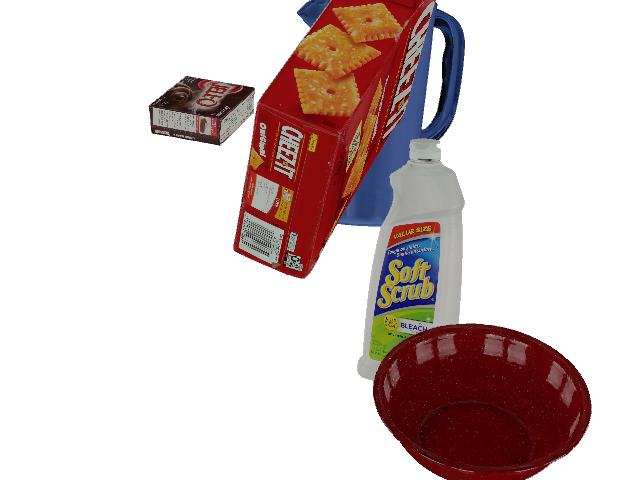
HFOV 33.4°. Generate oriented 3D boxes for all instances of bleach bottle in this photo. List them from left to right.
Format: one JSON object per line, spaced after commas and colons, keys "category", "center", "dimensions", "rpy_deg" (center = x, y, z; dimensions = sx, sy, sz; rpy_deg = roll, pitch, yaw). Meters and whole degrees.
{"category": "bleach bottle", "center": [0.093, 0.022, 1.083], "dimensions": [0.103, 0.251, 0.068], "rpy_deg": [9, 17, 25]}

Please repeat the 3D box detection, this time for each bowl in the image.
{"category": "bowl", "center": [0.120, 0.133, 0.809], "dimensions": [0.162, 0.055, 0.162], "rpy_deg": [0, 35, 0]}

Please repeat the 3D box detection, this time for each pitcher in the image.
{"category": "pitcher", "center": [0.061, -0.141, 1.144], "dimensions": [0.149, 0.243, 0.144], "rpy_deg": [7, 9, 24]}

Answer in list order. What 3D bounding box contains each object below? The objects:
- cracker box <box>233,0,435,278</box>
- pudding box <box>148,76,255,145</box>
{"category": "cracker box", "center": [0.015, -0.099, 0.831], "dimensions": [0.072, 0.213, 0.164], "rpy_deg": [24, -40, 9]}
{"category": "pudding box", "center": [-0.137, -0.153, 1.246], "dimensions": [0.090, 0.039, 0.113], "rpy_deg": [10, 31, 14]}
